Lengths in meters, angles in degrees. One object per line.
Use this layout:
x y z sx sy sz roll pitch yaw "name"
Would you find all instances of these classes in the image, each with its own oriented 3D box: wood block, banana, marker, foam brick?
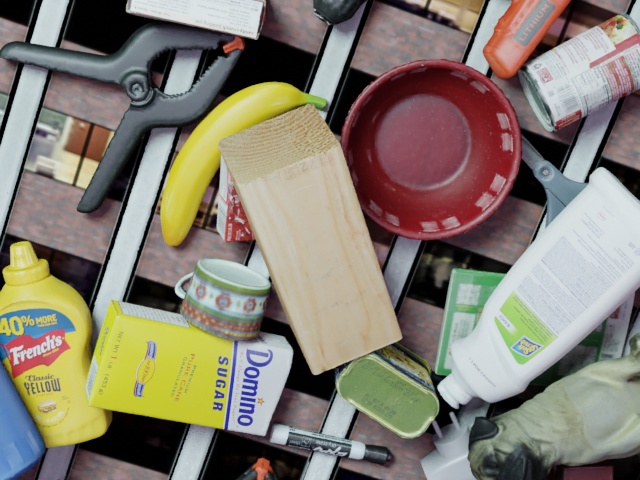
-0.007 0.001 0.922 0.090 0.091 0.206 -22 124 -5 "wood block"
-0.086 -0.079 0.961 0.198 0.037 0.069 -42 103 8 "banana"
0.011 0.201 1.047 0.121 0.020 0.020 13 104 -6 "marker"
0.255 0.246 1.051 0.051 0.053 0.078 -1 104 -2 "foam brick"

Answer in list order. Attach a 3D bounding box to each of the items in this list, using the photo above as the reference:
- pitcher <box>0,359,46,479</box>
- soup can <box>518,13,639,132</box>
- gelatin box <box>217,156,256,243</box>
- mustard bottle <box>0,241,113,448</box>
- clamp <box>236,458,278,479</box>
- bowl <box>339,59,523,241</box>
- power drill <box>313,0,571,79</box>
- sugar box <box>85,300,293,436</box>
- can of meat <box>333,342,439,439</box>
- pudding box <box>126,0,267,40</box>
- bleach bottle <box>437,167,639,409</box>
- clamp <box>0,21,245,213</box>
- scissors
-0.351 0.115 0.937 0.145 0.149 0.243 -30 93 -3 "pitcher"
0.235 -0.146 0.941 0.102 0.068 0.068 -27 104 5 "soup can"
-0.052 -0.044 0.956 0.073 0.030 0.089 -5 120 -20 "gelatin box"
-0.257 0.095 0.988 0.096 0.058 0.191 -7 104 5 "mustard bottle"
-0.064 0.305 1.060 0.120 0.039 0.171 19 103 -8 "clamp"
0.096 -0.084 0.958 0.162 0.055 0.162 -1 105 -2 "bowl"
0.110 -0.223 0.921 0.187 0.057 0.184 36 100 -11 "power drill"
-0.119 0.120 0.983 0.176 0.048 0.093 14 104 -22 "sugar box"
0.060 0.131 0.997 0.102 0.084 0.057 33 101 -10 "can of meat"
-0.101 -0.201 0.902 0.113 0.090 0.039 9 104 -5 "pudding box"
0.200 0.056 0.974 0.251 0.068 0.103 -45 71 15 "bleach bottle"
-0.168 -0.141 0.942 0.210 0.036 0.164 -30 102 7 "clamp"
0.204 -0.044 0.993 0.201 0.016 0.096 30 101 -9 "scissors"
